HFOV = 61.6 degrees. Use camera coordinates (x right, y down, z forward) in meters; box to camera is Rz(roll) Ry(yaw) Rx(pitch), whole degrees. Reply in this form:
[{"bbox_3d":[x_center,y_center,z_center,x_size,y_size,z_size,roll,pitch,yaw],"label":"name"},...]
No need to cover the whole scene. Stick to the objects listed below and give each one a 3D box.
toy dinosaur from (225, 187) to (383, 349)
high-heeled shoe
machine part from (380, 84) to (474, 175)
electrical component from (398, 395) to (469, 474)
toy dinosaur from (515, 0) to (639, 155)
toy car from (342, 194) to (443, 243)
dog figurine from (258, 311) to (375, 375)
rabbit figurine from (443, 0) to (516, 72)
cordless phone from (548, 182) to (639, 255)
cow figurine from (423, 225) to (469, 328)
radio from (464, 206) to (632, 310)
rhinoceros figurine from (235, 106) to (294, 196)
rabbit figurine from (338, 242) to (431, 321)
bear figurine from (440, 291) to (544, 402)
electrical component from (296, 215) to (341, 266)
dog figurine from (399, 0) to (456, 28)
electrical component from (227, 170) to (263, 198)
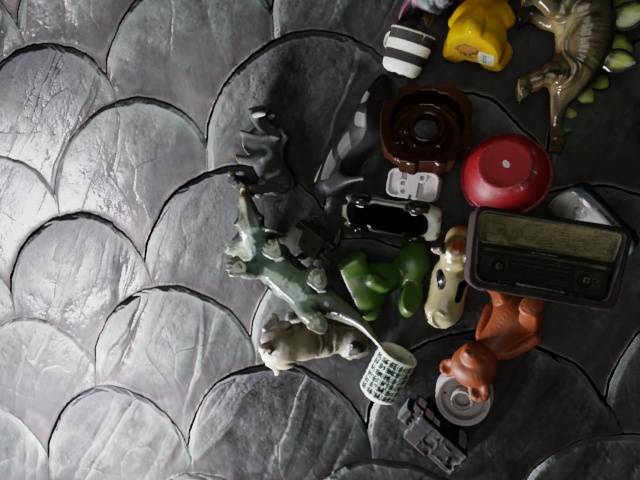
[{"bbox_3d":[-0.048,0.078,1.057,0.405,0.192,0.131,42,96,3],"label":"toy dinosaur"},{"bbox_3d":[0.062,-0.203,1.066,0.145,0.086,0.248,4,74,51],"label":"high-heeled shoe"},{"bbox_3d":[0.192,-0.200,0.976,0.179,0.056,0.179,-2,72,6],"label":"machine part"},{"bbox_3d":[0.210,0.355,1.005,0.134,0.115,0.058,40,101,13],"label":"electrical component"},{"bbox_3d":[0.433,-0.378,0.894,0.199,0.105,0.470,2,103,12],"label":"toy dinosaur"},{"bbox_3d":[0.135,-0.044,1.031,0.202,0.056,0.073,11,110,28],"label":"toy car"},{"bbox_3d":[-0.004,0.200,1.047,0.191,0.172,0.121,-3,103,27],"label":"dog figurine"},{"bbox_3d":[0.285,-0.406,0.930,0.122,0.162,0.173,24,83,29],"label":"rabbit figurine"},{"bbox_3d":[0.428,0.004,0.929,0.184,0.089,0.146,-45,79,26],"label":"cordless phone"},{"bbox_3d":[0.236,0.067,0.973,0.086,0.127,0.194,15,100,15],"label":"cow figurine"},{"bbox_3d":[0.347,0.028,0.844,0.230,0.073,0.131,10,92,10],"label":"radio"},{"bbox_3d":[-0.112,-0.182,1.110,0.112,0.073,0.190,-21,86,21],"label":"rhinoceros figurine"},{"bbox_3d":[0.138,0.070,1.016,0.170,0.121,0.159,-26,77,4],"label":"rabbit figurine"},{"bbox_3d":[0.295,0.172,0.941,0.196,0.131,0.120,-42,43,-5],"label":"bear figurine"},{"bbox_3d":[-0.004,-0.004,1.099,0.102,0.045,0.078,33,131,17],"label":"electrical component"},{"bbox_3d":[0.187,-0.504,0.967,0.192,0.108,0.219,40,124,42],"label":"dog figurine"},{"bbox_3d":[-0.166,-0.119,1.137,0.094,0.063,0.021,38,105,15],"label":"electrical component"}]
